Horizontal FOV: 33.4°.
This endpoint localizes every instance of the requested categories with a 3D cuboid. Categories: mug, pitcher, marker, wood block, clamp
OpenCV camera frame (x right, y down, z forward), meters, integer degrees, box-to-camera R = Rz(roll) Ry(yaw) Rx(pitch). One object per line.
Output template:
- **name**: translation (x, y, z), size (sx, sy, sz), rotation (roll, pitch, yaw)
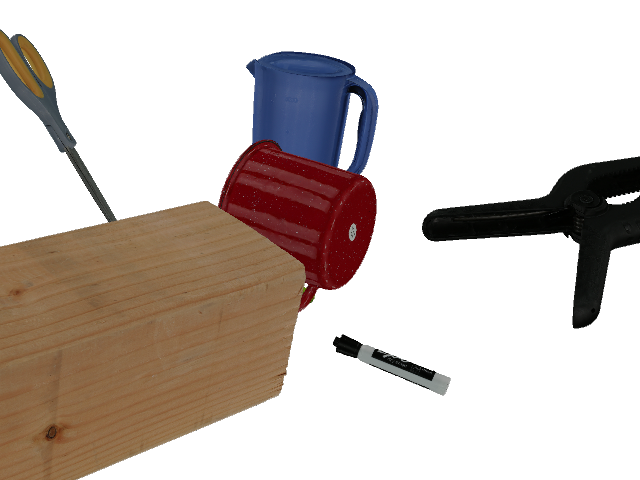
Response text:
- **mug**: translation (-0.018, -0.004, 0.734), size (0.082, 0.117, 0.093), rotation (18, -5, 23)
- **pitcher**: translation (-0.022, -0.122, 1.424), size (0.144, 0.243, 0.149), rotation (-3, 24, -22)
- **marker**: translation (0.069, 0.121, 1.051), size (0.121, 0.020, 0.020), rotation (21, 5, 14)
- **wood block**: translation (-0.116, 0.053, 0.546), size (0.205, 0.091, 0.090), rotation (-16, 38, -44)
- **clamp**: translation (0.207, -0.011, 0.820), size (0.209, 0.036, 0.165), rotation (-22, 40, -23)

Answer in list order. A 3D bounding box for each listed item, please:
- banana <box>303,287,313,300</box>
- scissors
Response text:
- **banana**: translation (-0.107, 0.065, 0.959), size (0.198, 0.069, 0.037), rotation (-20, 27, 13)
- **scissors**: translation (-0.227, -0.102, 0.937), size (0.016, 0.201, 0.096), rotation (-27, 26, 9)
